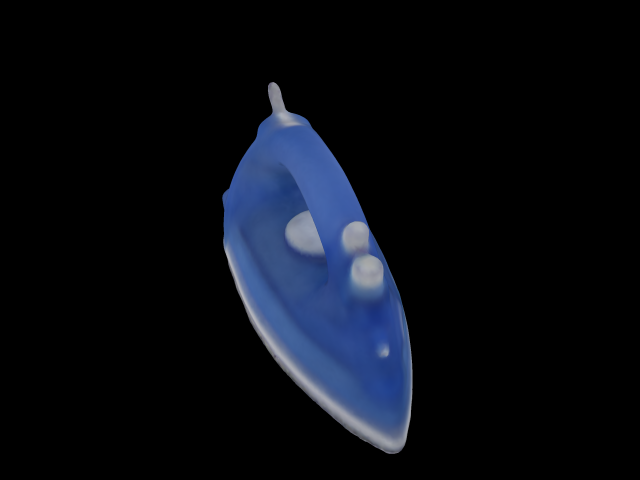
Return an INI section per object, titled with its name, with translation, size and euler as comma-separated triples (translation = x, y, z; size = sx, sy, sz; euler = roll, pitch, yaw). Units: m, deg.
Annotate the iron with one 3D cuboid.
[iron]
translation = 0.004, 0.001, 0.400
size = 0.119, 0.141, 0.257
euler = -14, 42, -16
